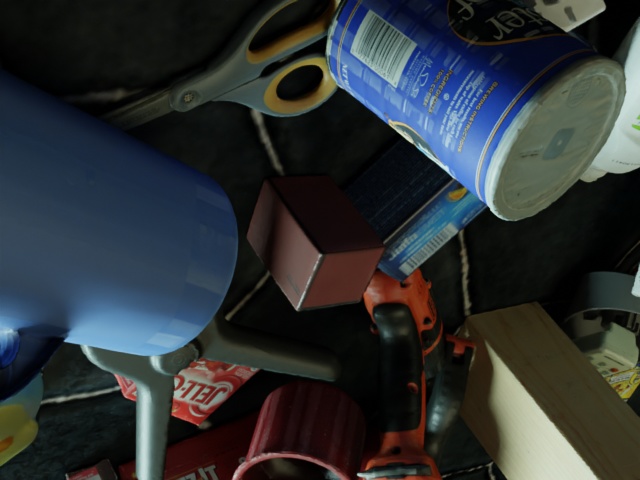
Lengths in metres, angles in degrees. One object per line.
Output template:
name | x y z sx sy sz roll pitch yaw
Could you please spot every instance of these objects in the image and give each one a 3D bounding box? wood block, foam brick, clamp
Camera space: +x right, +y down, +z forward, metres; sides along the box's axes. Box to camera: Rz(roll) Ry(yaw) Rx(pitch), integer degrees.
wood block | 0.204 0.161 0.928 0.090 0.206 0.091 -9 135 -31
foam brick | -0.005 0.001 0.703 0.051 0.078 0.053 -7 136 -34
clamp | 0.096 0.169 0.935 0.039 0.120 0.171 11 112 -11
clamp | -0.085 0.066 0.701 0.164 0.036 0.210 -28 127 -3

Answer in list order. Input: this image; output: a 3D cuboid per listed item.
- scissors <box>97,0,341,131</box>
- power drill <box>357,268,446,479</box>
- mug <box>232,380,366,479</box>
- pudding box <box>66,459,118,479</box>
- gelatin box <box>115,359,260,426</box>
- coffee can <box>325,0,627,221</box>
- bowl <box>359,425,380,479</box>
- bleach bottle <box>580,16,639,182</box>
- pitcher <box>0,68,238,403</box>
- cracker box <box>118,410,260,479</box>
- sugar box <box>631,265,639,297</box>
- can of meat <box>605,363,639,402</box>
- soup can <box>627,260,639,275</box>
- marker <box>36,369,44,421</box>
scissors | -0.065 -0.078 0.622 0.201 0.016 0.096 -35 143 -2
power drill | 0.067 0.121 0.808 0.057 0.187 0.184 -9 148 13
mug | -0.015 0.166 0.786 0.093 0.081 0.117 22 128 -5
pudding box | -0.159 0.238 0.823 0.039 0.090 0.113 -19 139 -24
gelatin box | -0.092 0.092 0.769 0.073 0.030 0.089 -43 142 8
coffee can | 0.086 -0.092 0.608 0.102 0.140 0.103 -32 146 -24
bowl | 0.035 0.237 0.948 0.055 0.162 0.162 2 135 -3
bleach bottle | 0.239 -0.116 0.725 0.102 0.068 0.251 7 150 -19
pitcher | -0.158 -0.007 0.510 0.242 0.145 0.149 22 110 -46
cracker box | -0.077 0.248 0.912 0.164 0.072 0.214 -19 139 -22
sugar box | 0.327 -0.031 0.901 0.093 0.048 0.176 1 103 -39
can of meat | 0.287 0.133 1.089 0.101 0.057 0.084 -1 129 -37
soup can | 0.347 0.065 1.025 0.068 0.102 0.068 -21 140 -19
marker | -0.187 0.080 0.691 0.020 0.020 0.121 -10 136 -30
